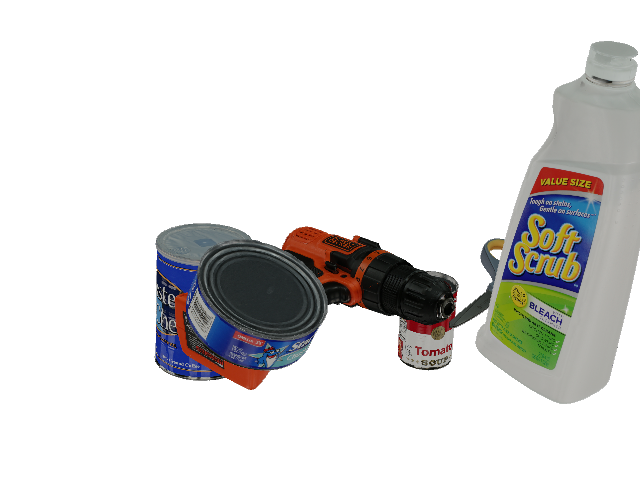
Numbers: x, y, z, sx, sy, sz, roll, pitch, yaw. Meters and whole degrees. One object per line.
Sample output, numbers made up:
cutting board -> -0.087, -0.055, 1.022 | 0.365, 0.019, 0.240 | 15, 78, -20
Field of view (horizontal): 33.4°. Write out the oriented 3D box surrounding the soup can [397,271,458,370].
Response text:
soup can -> 0.129, 0.097, 1.295 | 0.068, 0.102, 0.068 | 1, 24, -1

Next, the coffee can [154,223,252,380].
coffee can -> -0.126, 0.065, 1.148 | 0.103, 0.140, 0.103 | 4, 22, -2

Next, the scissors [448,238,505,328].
scissors -> 0.158, 0.037, 1.013 | 0.201, 0.016, 0.096 | -11, 38, -41

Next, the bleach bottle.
bleach bottle -> 0.171, -0.015, 0.729 | 0.067, 0.251, 0.103 | -19, 37, -33

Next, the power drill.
power drill -> -0.009, 0.054, 0.874 | 0.187, 0.057, 0.185 | -24, 29, -38

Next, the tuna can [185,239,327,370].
tuna can -> -0.041, 0.041, 0.673 | 0.086, 0.034, 0.086 | 16, 37, -13
